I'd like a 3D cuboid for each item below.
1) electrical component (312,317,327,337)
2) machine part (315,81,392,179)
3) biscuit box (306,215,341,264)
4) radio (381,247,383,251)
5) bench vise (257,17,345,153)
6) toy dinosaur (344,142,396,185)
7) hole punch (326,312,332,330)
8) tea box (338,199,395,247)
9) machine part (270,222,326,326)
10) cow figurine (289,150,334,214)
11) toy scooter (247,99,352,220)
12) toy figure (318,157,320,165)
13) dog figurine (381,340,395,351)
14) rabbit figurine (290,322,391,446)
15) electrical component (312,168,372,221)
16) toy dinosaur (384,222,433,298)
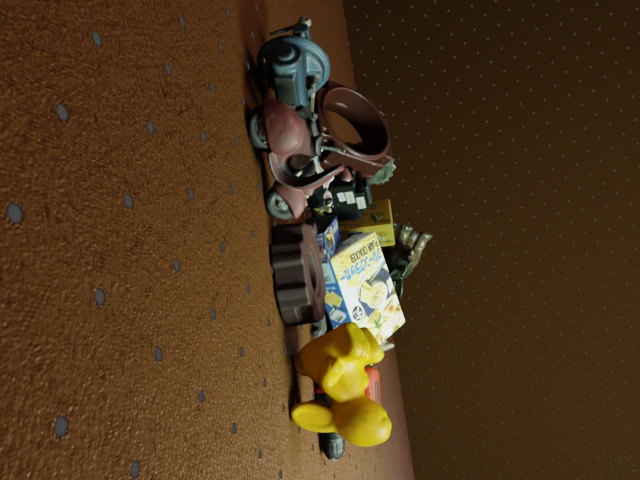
[{"bbox_3d":[-0.003,0.152,1.032,0.094,0.021,0.063,-22,104,-81],"label":"electrical component"},{"bbox_3d":[0.058,-0.241,1.193,0.201,0.087,0.201,14,60,-31],"label":"machine part"},{"bbox_3d":[-0.002,-0.003,1.046,0.203,0.063,0.059,-55,138,-75],"label":"biscuit box"},{"bbox_3d":[0.090,0.044,1.325,0.230,0.131,0.073,-87,165,-45],"label":"radio"},{"bbox_3d":[-0.037,-0.269,0.907,0.223,0.129,0.240,64,28,-57],"label":"bench vise"},{"bbox_3d":[0.090,-0.194,1.352,0.405,0.192,0.131,-38,117,-80],"label":"toy dinosaur"},{"bbox_3d":[0.050,0.168,1.191,0.116,0.092,0.142,-32,120,-46],"label":"hole punch"},{"bbox_3d":[0.084,-0.032,1.243,0.098,0.170,0.068,-89,166,-48],"label":"tea box"},{"bbox_3d":[-0.030,0.053,0.866,0.179,0.056,0.179,-8,90,-79],"label":"machine part"},{"bbox_3d":[-0.012,-0.099,1.049,0.167,0.068,0.098,65,24,-48],"label":"cow figurine"},{"bbox_3d":[-0.027,-0.125,0.800,0.075,0.135,0.183,-59,139,-71],"label":"toy scooter"},{"bbox_3d":[-0.032,-0.201,1.061,0.064,0.058,0.154,-79,164,-46],"label":"toy figure"},{"bbox_3d":[0.113,0.223,1.470,0.172,0.121,0.190,43,25,-79],"label":"dog figurine"},{"bbox_3d":[0.034,0.227,0.800,0.173,0.162,0.121,62,2,19],"label":"rabbit figurine"},{"bbox_3d":[0.043,-0.095,1.169,0.114,0.134,0.058,72,15,-53],"label":"electrical component"},{"bbox_3d":[0.190,0.053,1.445,0.471,0.105,0.198,166,-51,-88],"label":"toy dinosaur"}]
